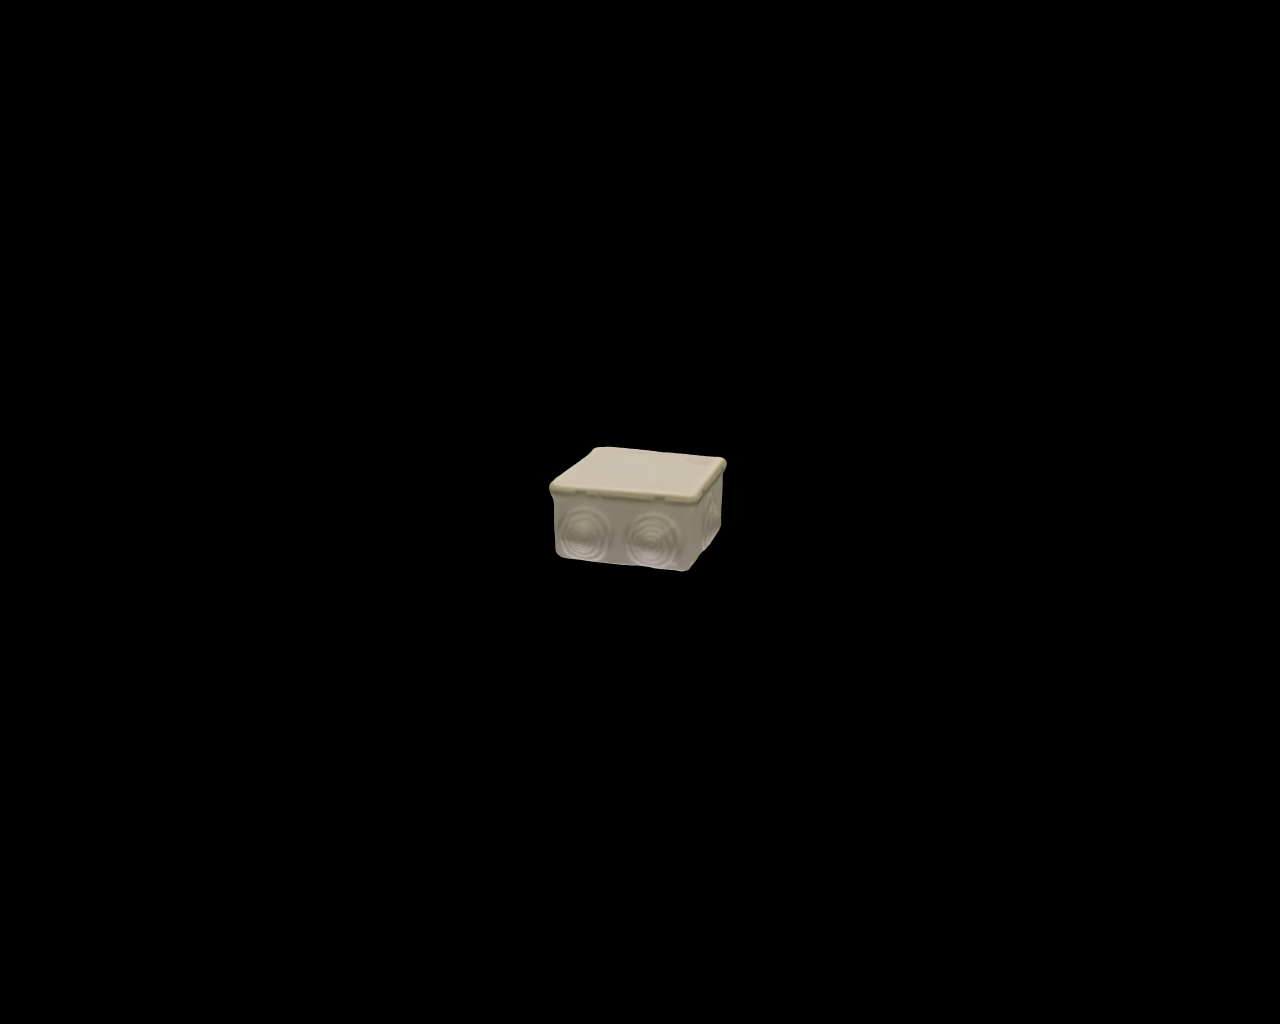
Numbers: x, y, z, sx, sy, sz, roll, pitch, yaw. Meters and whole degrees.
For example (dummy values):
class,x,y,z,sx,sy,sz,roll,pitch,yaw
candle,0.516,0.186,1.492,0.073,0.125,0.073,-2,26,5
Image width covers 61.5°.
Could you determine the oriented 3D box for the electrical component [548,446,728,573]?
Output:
class,x,y,z,sx,sy,sz,roll,pitch,yaw
electrical component,0.001,-0.003,0.650,0.100,0.048,0.100,6,20,16
